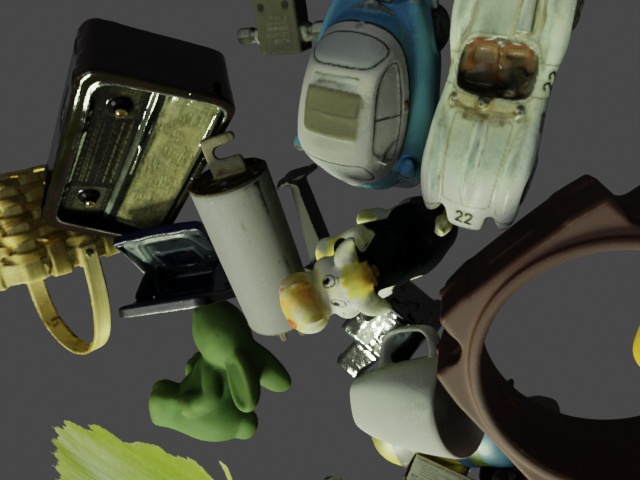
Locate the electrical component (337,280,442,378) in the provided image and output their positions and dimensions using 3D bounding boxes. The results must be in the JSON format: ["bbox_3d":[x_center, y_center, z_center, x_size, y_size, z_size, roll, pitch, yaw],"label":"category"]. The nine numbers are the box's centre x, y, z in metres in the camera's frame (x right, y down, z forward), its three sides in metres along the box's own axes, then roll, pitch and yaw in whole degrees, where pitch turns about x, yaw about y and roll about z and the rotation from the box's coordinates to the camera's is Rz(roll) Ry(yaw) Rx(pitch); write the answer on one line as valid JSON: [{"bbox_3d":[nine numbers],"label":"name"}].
[{"bbox_3d":[0.064,0.090,0.531,0.075,0.048,0.119,37,132,9],"label":"electrical component"}]

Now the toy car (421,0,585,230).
[{"bbox_3d":[0.117,-0.100,0.357,0.074,0.056,0.201,19,117,24],"label":"toy car"}]

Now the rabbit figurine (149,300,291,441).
[{"bbox_3d":[-0.124,0.159,0.659,0.159,0.121,0.170,21,114,30],"label":"rabbit figurine"}]

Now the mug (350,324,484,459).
[{"bbox_3d":[0.076,0.132,0.472,0.107,0.081,0.109,-17,87,43],"label":"mug"}]

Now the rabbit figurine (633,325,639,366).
[{"bbox_3d":[0.243,0.124,0.256,0.122,0.162,0.173,-9,122,6],"label":"rabbit figurine"}]

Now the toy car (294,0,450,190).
[{"bbox_3d":[0.033,-0.101,0.396,0.109,0.103,0.161,20,129,21],"label":"toy car"}]

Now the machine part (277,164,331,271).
[{"bbox_3d":[-0.001,-0.002,0.506,0.084,0.039,0.138,-147,36,-71],"label":"machine part"}]

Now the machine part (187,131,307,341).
[{"bbox_3d":[-0.063,0.009,0.534,0.079,0.079,0.242,3,127,32],"label":"machine part"}]

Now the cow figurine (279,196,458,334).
[{"bbox_3d":[0.047,0.016,0.416,0.098,0.167,0.068,-22,99,42],"label":"cow figurine"}]

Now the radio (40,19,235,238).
[{"bbox_3d":[-0.186,-0.091,0.524,0.229,0.131,0.073,-49,43,42],"label":"radio"}]

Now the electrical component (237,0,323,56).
[{"bbox_3d":[-0.032,-0.185,0.439,0.094,0.021,0.063,7,121,31],"label":"electrical component"}]

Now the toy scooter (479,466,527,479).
[{"bbox_3d":[0.223,0.295,0.540,0.135,0.075,0.183,14,120,26],"label":"toy scooter"}]

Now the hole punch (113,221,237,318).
[{"bbox_3d":[-0.153,0.033,0.594,0.142,0.115,0.092,-13,84,13],"label":"hole punch"}]

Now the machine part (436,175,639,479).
[{"bbox_3d":[0.198,0.073,0.369,0.201,0.087,0.201,46,114,-2],"label":"machine part"}]

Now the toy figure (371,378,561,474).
[{"bbox_3d":[0.132,0.177,0.520,0.180,0.082,0.089,-24,106,43],"label":"toy figure"}]
